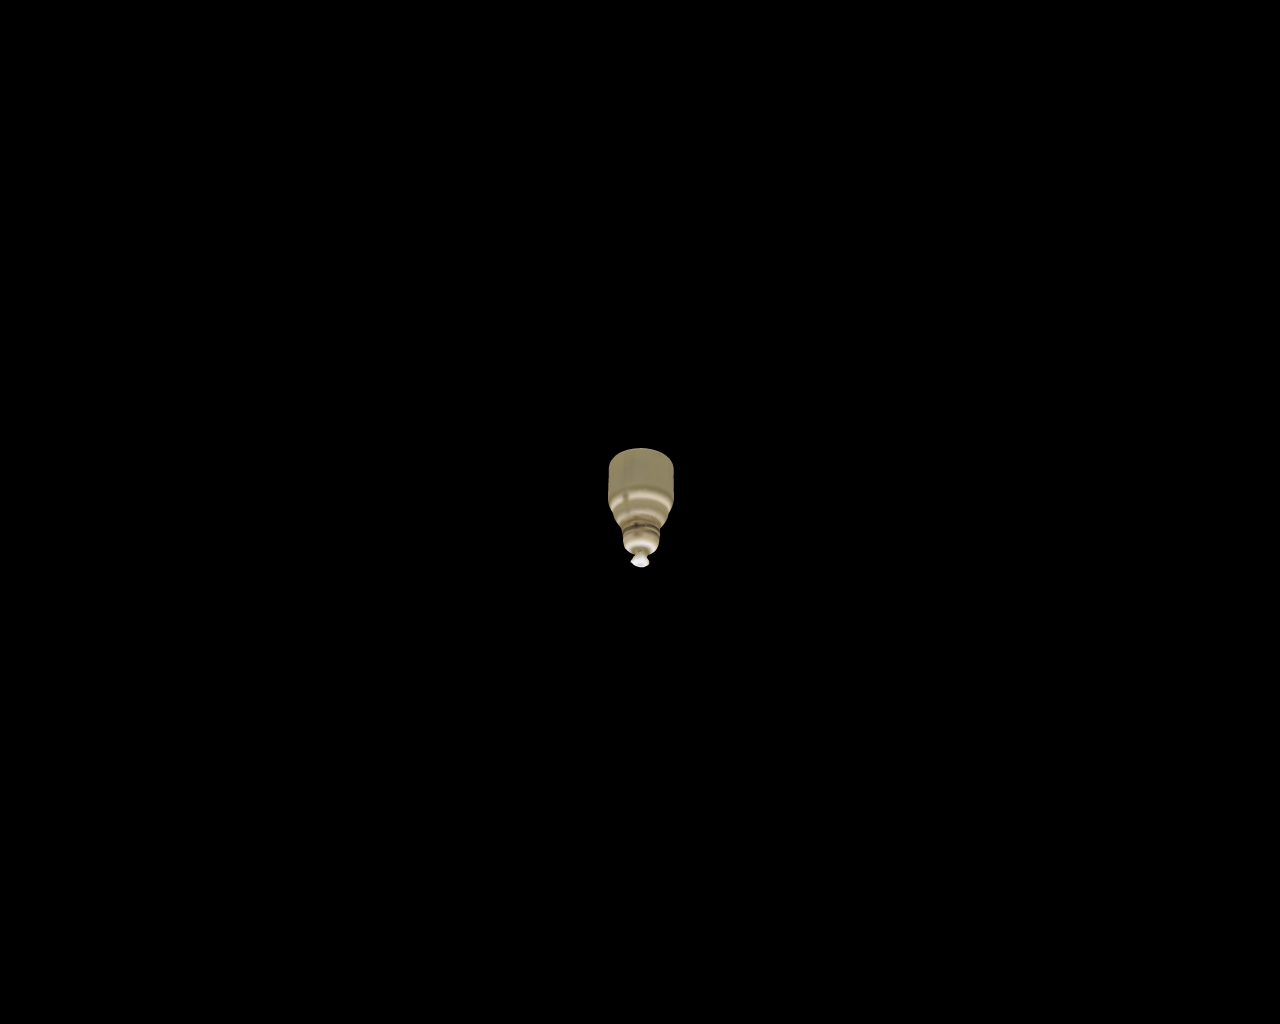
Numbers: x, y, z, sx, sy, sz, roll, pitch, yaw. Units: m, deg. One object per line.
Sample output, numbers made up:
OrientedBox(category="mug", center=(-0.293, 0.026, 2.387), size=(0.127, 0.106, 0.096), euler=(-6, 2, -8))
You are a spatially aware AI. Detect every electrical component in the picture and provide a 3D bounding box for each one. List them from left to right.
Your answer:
OrientedBox(category="electrical component", center=(0.001, -0.003, 0.650), size=(0.040, 0.078, 0.040), euler=(0, -31, 0))
